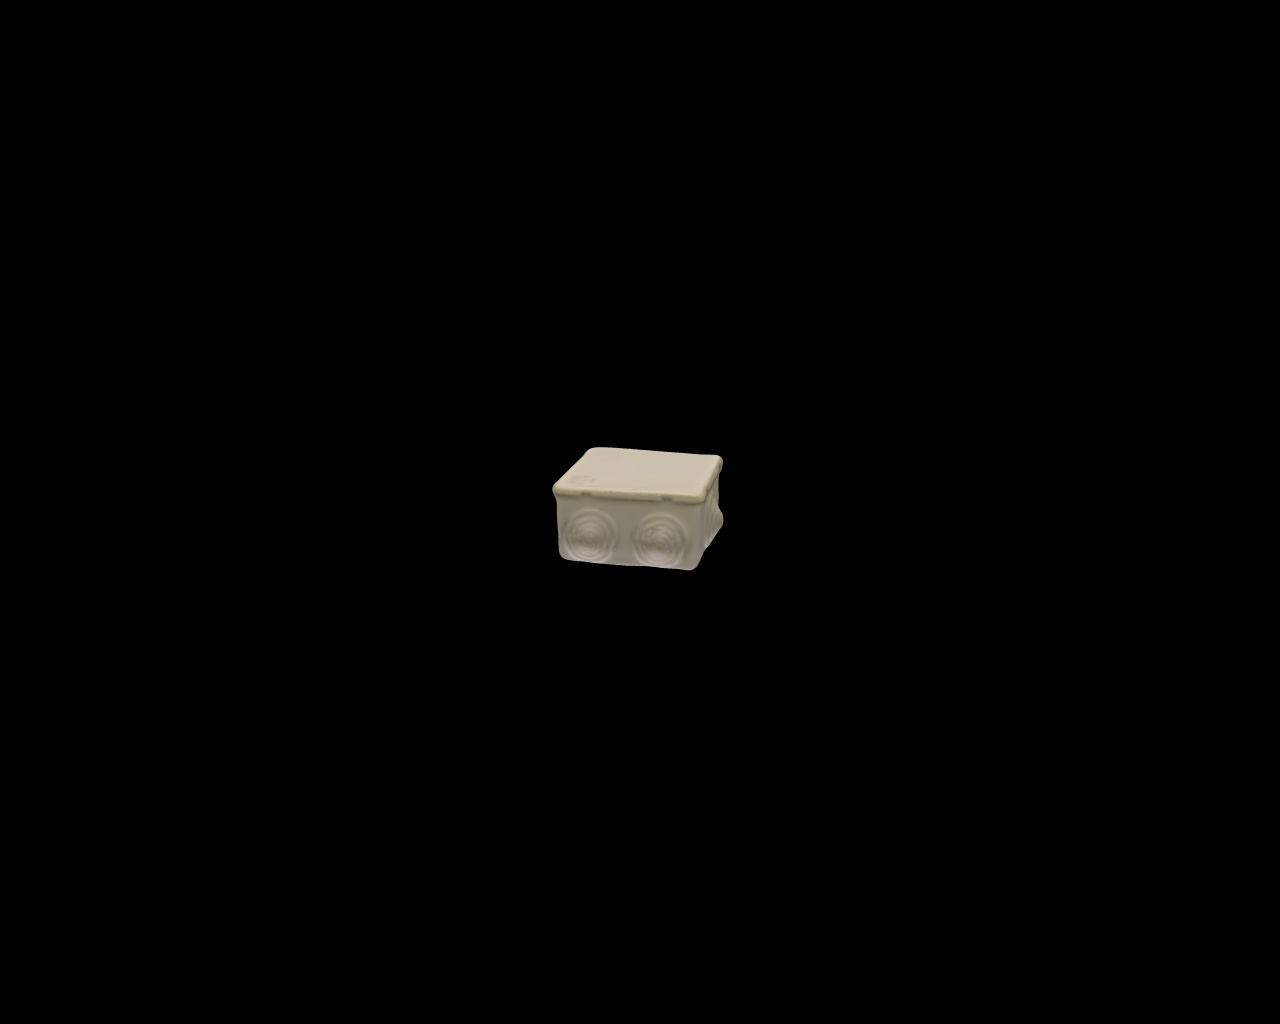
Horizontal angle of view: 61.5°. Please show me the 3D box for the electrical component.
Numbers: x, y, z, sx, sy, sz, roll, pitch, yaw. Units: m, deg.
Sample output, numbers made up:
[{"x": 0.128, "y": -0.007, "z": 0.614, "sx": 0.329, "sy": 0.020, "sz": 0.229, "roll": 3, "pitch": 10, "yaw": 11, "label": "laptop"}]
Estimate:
[{"x": 0.001, "y": -0.003, "z": 0.650, "sx": 0.100, "sy": 0.048, "sz": 0.100, "roll": 4, "pitch": 20, "yaw": 12, "label": "electrical component"}]
